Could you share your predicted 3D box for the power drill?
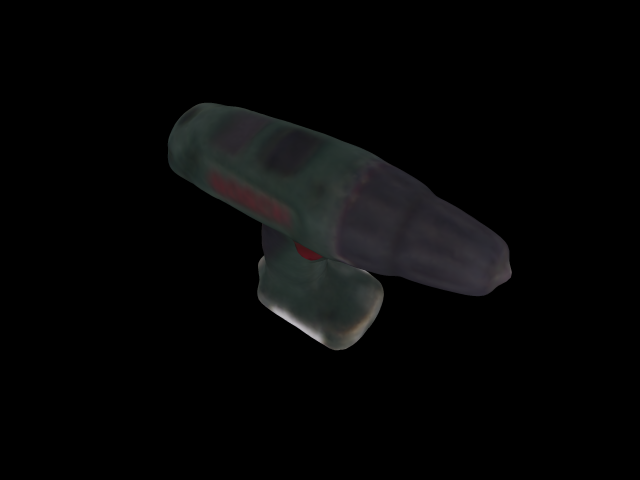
[{"bbox_3d":[0.004,0.001,0.400,0.229,0.208,0.076,30,67,15],"label":"power drill"}]
